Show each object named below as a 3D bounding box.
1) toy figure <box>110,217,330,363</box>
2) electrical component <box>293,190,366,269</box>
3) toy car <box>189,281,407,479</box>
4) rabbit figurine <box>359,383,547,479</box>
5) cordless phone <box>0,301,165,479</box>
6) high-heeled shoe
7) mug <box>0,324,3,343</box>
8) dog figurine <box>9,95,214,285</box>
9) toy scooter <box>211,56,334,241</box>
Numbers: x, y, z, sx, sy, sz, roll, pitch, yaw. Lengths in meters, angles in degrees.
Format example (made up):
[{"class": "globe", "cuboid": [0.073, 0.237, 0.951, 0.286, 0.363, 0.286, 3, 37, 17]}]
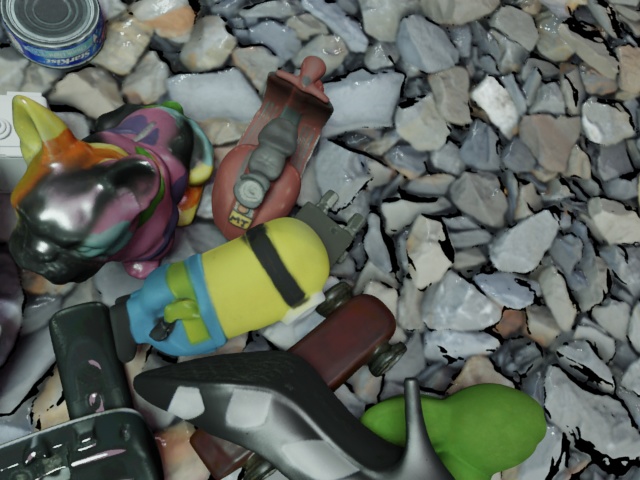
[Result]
[{"class": "toy figure", "cuboid": [-0.079, 0.041, 0.439, 0.180, 0.089, 0.082, -15, 42, -6]}, {"class": "electrical component", "cuboid": [-0.001, -0.002, 0.515, 0.063, 0.021, 0.094, 41, 69, -1]}, {"class": "toy car", "cuboid": [-0.017, 0.120, 0.462, 0.202, 0.053, 0.089, -38, 71, -19]}, {"class": "rabbit figurine", "cuboid": [0.107, 0.188, 0.443, 0.159, 0.121, 0.170, 30, 84, 18]}, {"class": "cordless phone", "cuboid": [-0.207, 0.142, 0.405, 0.147, 0.088, 0.184, -16, 68, -17]}, {"class": "high-heeled shoe", "cuboid": [-0.022, 0.162, 0.389, 0.249, 0.086, 0.145, -1, 93, 19]}, {"class": "mug", "cuboid": [-0.291, 0.103, 0.382, 0.110, 0.080, 0.107, 18, 96, 26]}, {"class": "dog figurine", "cuboid": [-0.143, -0.051, 0.390, 0.108, 0.219, 0.191, 30, 71, -9]}, {"class": "toy scooter", "cuboid": [-0.035, -0.087, 0.470, 0.075, 0.135, 0.184, 27, 72, -7]}]
